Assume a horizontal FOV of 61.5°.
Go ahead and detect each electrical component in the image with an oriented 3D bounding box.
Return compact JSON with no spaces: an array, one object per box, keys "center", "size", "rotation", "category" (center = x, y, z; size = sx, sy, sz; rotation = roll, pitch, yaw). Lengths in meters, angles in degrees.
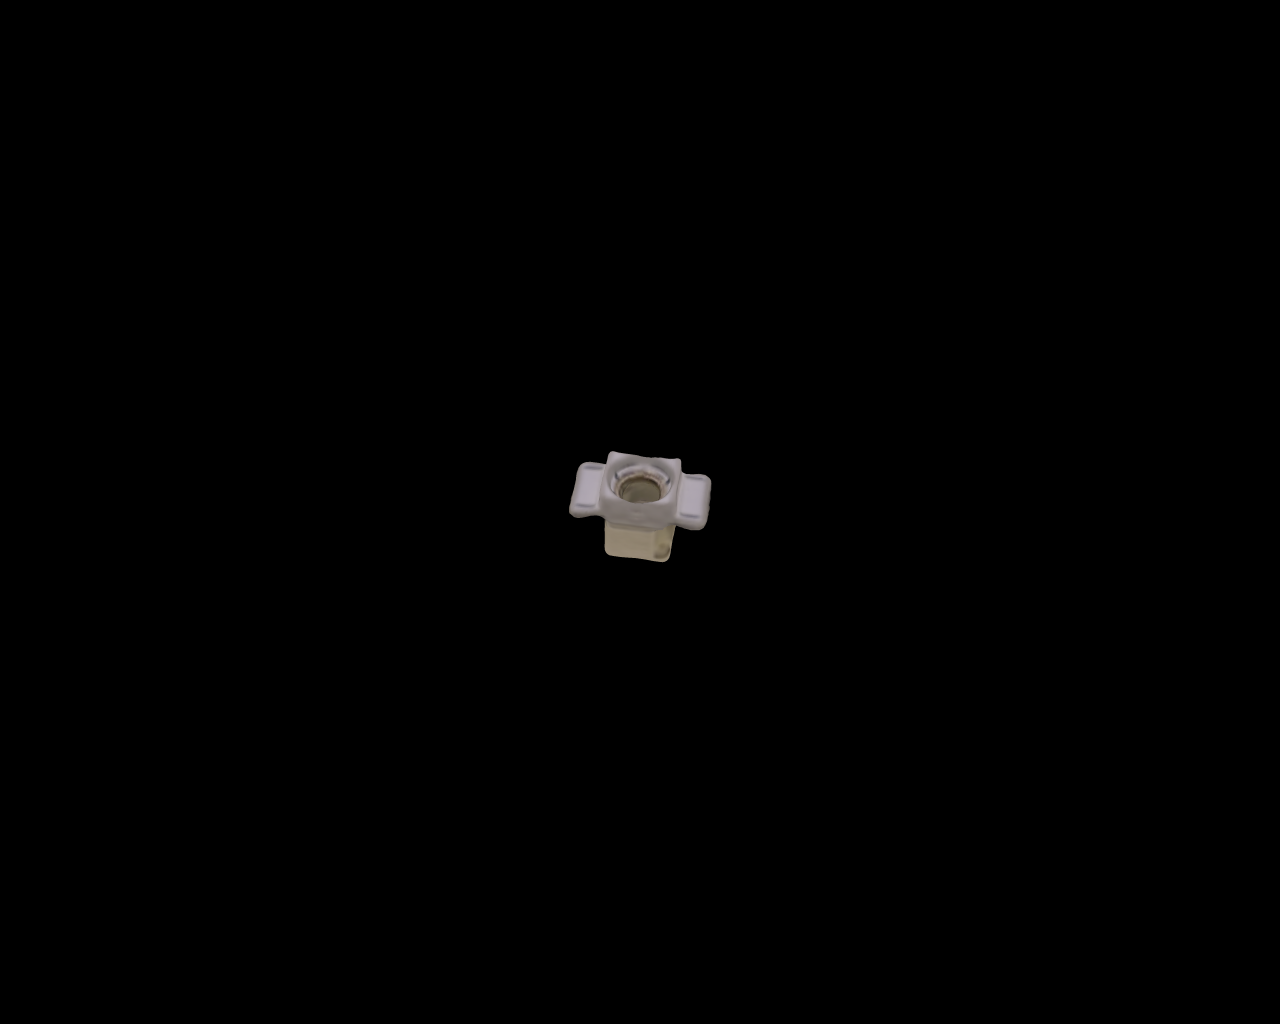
[{"center":[0.001,-0.003,0.650],"size":[0.081,0.042,0.063],"rotation":[7,-40,6],"category":"electrical component"}]
